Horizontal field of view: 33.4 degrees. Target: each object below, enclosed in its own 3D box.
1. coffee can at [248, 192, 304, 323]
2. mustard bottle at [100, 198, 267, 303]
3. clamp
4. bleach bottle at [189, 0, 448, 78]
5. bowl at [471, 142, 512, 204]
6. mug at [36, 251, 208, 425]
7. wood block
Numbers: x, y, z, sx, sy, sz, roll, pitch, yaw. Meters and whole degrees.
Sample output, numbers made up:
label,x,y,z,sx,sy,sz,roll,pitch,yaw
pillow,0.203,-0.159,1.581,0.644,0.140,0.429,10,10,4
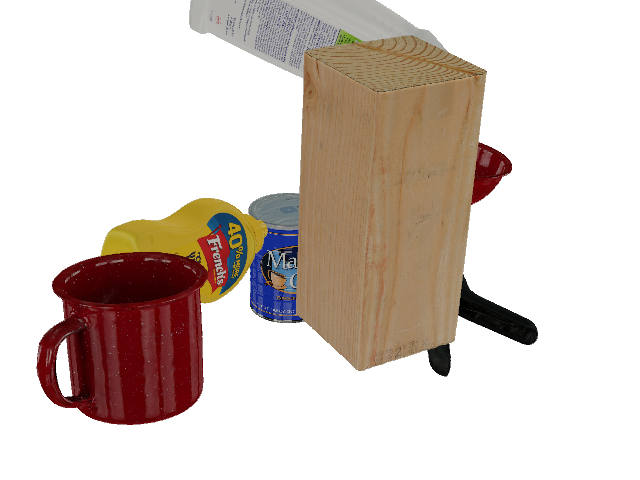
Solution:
label,x,y,z,sx,sy,sz,roll,pitch,yaw
coffee can,-0.042,0.022,1.391,0.103,0.140,0.103,1,26,-1
mustard bottle,-0.113,0.013,0.965,0.058,0.096,0.191,12,22,33
clamp,0.128,0.058,1.037,0.120,0.039,0.171,-4,44,-27
bleach bottle,0.014,-0.164,0.885,0.251,0.068,0.103,31,-35,8
bowl,0.144,-0.081,1.277,0.162,0.055,0.162,8,24,-4
mug,-0.121,0.063,0.647,0.093,0.081,0.117,13,23,34
wood block,0.045,-0.027,0.744,0.090,0.206,0.091,-14,32,-28
